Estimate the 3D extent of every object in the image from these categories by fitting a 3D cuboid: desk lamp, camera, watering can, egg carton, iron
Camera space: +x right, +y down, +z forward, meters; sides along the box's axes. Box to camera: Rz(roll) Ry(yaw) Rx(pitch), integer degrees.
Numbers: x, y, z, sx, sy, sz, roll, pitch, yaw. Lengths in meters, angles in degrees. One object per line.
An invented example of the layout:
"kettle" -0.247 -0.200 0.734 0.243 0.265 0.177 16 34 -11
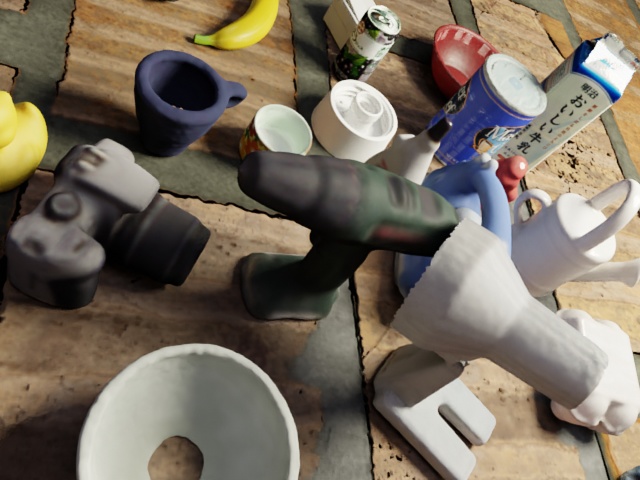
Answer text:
"desk lamp" 0.140 0.106 0.538 0.203 0.213 0.118 46 50 2
"camera" -0.172 -0.008 0.500 0.137 0.100 0.143 30 51 -11
"watering can" 0.333 -0.006 0.731 0.173 0.193 0.101 24 53 -16
"egg carton" 0.335 0.162 0.711 0.107 0.069 0.150 20 54 -19
"iron" 0.174 -0.022 0.683 0.119 0.141 0.258 20 54 -18

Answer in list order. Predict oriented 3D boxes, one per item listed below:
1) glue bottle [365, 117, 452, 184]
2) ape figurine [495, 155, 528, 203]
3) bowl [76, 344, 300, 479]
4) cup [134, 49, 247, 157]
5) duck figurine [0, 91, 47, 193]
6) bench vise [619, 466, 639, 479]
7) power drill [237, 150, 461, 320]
"glue bottle" 0.095 -0.084 0.654 0.037 0.173 0.078 -9 67 -34
"ape figurine" 0.248 -0.085 0.797 0.078 0.092 0.076 37 50 -5
"bowl" -0.105 0.171 0.447 0.168 0.074 0.167 15 56 -22
"cup" -0.141 -0.134 0.599 0.118 0.094 0.091 -10 67 -34
"duck figurine" -0.284 -0.096 0.499 0.077 0.086 0.105 38 50 -5
"bench vise" 0.382 0.270 0.574 0.121 0.219 0.208 43 50 0
"power drill" 0.005 0.002 0.527 0.230 0.208 0.075 4 60 -28
